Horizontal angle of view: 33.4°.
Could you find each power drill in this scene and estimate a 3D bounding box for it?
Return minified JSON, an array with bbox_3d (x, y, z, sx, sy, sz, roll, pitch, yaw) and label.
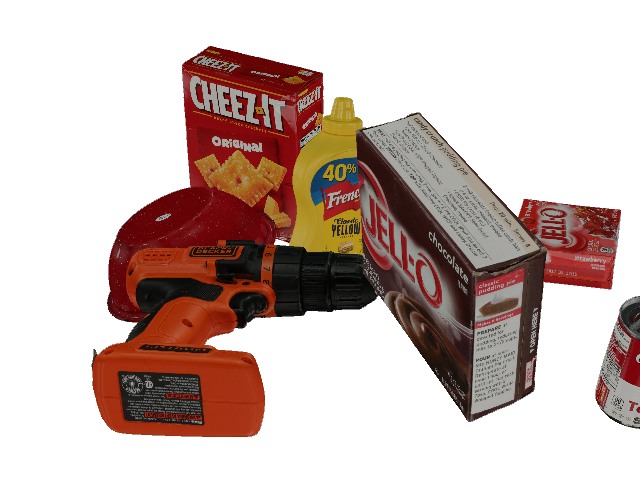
[{"bbox_3d":[-0.057,0.057,0.702,0.184,0.057,0.187,-1,22,9],"label":"power drill"}]

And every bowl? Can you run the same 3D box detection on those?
[{"bbox_3d":[-0.121,0.001,0.913,0.162,0.055,0.162,-21,25,10],"label":"bowl"}]

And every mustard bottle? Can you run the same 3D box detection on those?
[{"bbox_3d":[0.018,-0.051,1.096,0.096,0.192,0.058,-5,20,-25],"label":"mustard bottle"}]

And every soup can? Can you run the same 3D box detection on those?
[{"bbox_3d":[0.289,0.109,0.954,0.068,0.102,0.068,3,36,-3],"label":"soup can"}]

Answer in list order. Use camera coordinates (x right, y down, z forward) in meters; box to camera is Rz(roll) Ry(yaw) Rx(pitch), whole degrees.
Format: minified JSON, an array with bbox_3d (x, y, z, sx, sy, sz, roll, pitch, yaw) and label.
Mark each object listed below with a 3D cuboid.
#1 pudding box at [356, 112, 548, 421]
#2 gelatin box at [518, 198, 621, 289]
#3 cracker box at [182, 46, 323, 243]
[{"bbox_3d":[0.055,0.009,0.479,0.039,0.090,0.114,-21,43,-16],"label":"pudding box"},{"bbox_3d":[0.177,0.001,0.774,0.073,0.030,0.089,7,25,16],"label":"gelatin box"},{"bbox_3d":[-0.082,-0.114,1.312,0.164,0.214,0.072,17,38,24],"label":"cracker box"}]
